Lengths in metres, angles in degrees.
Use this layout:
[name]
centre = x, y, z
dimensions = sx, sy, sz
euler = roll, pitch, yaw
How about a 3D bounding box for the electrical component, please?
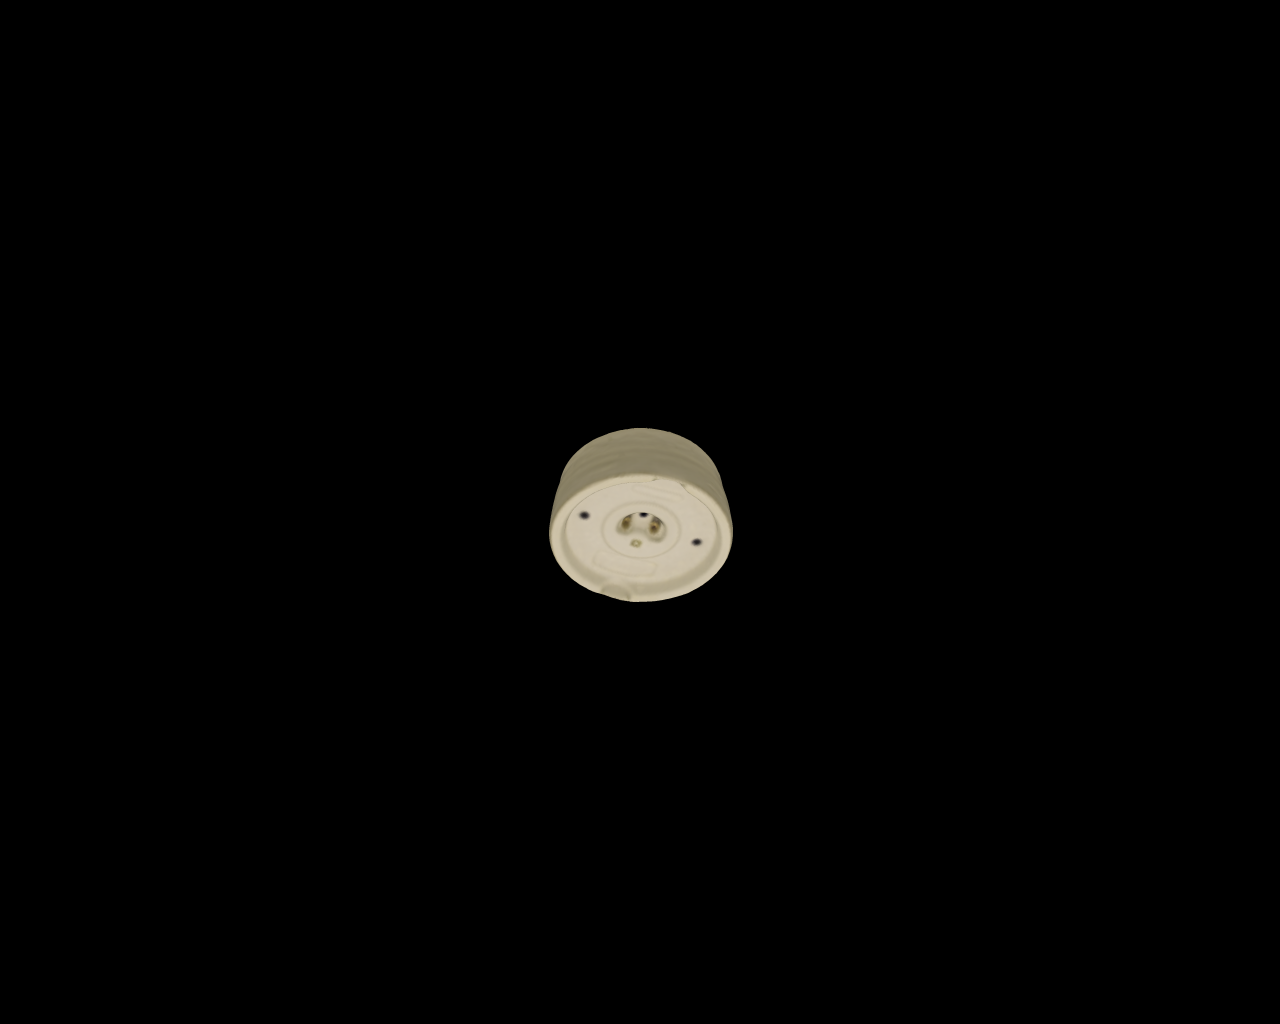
[electrical component]
centre = 0.001, -0.003, 0.650
dimensions = 0.108, 0.108, 0.060
euler = 0, 44, 0
